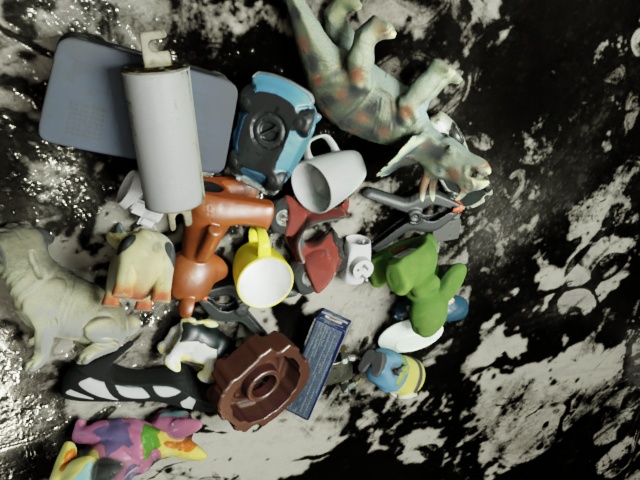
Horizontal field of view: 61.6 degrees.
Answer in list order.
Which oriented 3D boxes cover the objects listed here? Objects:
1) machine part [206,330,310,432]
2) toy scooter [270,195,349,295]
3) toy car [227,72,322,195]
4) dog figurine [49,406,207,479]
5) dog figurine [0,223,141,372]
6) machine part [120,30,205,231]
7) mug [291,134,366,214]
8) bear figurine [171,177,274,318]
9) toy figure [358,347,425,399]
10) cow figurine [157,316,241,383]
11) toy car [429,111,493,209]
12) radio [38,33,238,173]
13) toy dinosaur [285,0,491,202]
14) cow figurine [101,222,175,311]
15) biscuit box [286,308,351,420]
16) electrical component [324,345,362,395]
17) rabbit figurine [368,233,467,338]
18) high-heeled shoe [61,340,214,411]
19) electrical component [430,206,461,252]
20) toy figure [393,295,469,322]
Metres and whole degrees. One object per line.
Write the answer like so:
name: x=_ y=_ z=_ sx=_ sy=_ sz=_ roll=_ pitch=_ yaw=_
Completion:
machine part: x=-0.101 y=0.234 z=0.896 sx=0.179 sy=0.056 sz=0.179 roll=-22 pitch=131 yaw=-29
toy scooter: x=-0.002 y=-0.003 z=0.874 sx=0.135 sy=0.075 sz=0.183 roll=-25 pitch=118 yaw=-10
toy car: x=-0.058 y=-0.149 z=0.753 sx=0.109 sy=0.103 sz=0.161 roll=24 pitch=115 yaw=11
dog figurine: x=-0.301 y=0.353 z=0.881 sx=0.219 sy=0.192 sz=0.108 roll=-5 pitch=112 yaw=-3
dog figurine: x=-0.350 y=0.064 z=0.744 sx=0.172 sy=0.121 sz=0.190 roll=-12 pitch=113 yaw=-30
machine part: x=-0.186 y=-0.122 z=0.646 sx=0.079 sy=0.079 sz=0.242 roll=-10 pitch=120 yaw=-17
mug: x=0.015 y=-0.108 z=0.818 sx=0.107 sy=0.081 sz=0.109 roll=-30 pitch=103 yaw=-41
bear figurine: x=-0.156 y=0.011 z=0.790 sx=0.132 sy=0.120 sz=0.195 roll=-1 pitch=118 yaw=-26
toy figure: x=0.147 y=0.256 z=1.046 sx=0.089 sy=0.082 sz=0.180 roll=-47 pitch=135 yaw=1
cow figurine: x=-0.177 y=0.186 z=0.906 sx=0.167 sy=0.068 sz=0.098 roll=30 pitch=96 yaw=-33
toy car: x=0.226 y=-0.127 z=0.906 sx=0.073 sy=0.056 sz=0.201 roll=-29 pitch=127 yaw=20
radio: x=-0.228 y=-0.172 z=0.693 sx=0.229 sy=0.073 sz=0.131 roll=8 pitch=112 yaw=-27
toy dinosaur: x=0.067 y=-0.207 z=0.762 sx=0.405 sy=0.131 sz=0.192 roll=31 pitch=110 yaw=-10
cow figurine: x=-0.250 y=0.031 z=0.730 sx=0.085 sy=0.195 sz=0.127 roll=14 pitch=73 yaw=-25
biscuit box: x=-0.009 y=0.228 z=0.985 sx=0.063 sy=0.059 sz=0.202 roll=24 pitch=109 yaw=8
electrical component: x=0.040 y=0.250 z=1.038 sx=0.078 sy=0.045 sz=0.102 roll=-7 pitch=118 yaw=-20
rabbit figurine: x=0.178 y=0.085 z=0.964 sx=0.159 sy=0.121 sz=0.170 roll=-30 pitch=105 yaw=-29
high-heeled shoe: x=-0.292 y=0.258 z=0.888 sx=0.145 sy=0.086 sz=0.248 roll=-41 pitch=119 yaw=5
electrical component: x=0.230 y=-0.020 z=0.988 sx=0.063 sy=0.021 sz=0.093 roll=-8 pitch=118 yaw=-19
toy figure: x=0.211 y=0.134 z=1.041 sx=0.154 sy=0.058 sz=0.064 roll=1 pitch=109 yaw=-17
